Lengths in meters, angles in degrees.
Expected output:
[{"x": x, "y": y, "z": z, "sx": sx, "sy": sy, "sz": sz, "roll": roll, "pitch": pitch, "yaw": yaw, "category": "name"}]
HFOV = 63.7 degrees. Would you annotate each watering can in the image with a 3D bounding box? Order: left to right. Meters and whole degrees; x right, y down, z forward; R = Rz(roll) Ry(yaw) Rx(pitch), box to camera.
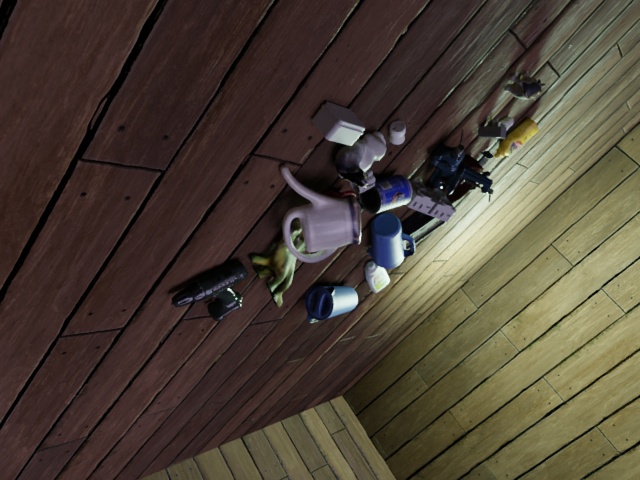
[{"x": 0.004, "y": -0.071, "z": 1.402, "sx": 0.225, "sy": 0.106, "sz": 0.339, "roll": -11, "pitch": 132, "yaw": -6, "category": "watering can"}]

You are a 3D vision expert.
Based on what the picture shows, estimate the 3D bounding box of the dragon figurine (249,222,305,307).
[{"x": -0.089, "y": 0.068, "z": 1.641, "sx": 0.245, "sy": 0.123, "sz": 0.402, "roll": -40, "pitch": 157, "yaw": -13, "category": "dragon figurine"}]

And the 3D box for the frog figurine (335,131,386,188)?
[{"x": 0.112, "y": -0.237, "z": 1.405, "sx": 0.135, "sy": 0.123, "sz": 0.161, "roll": 45, "pitch": 61, "yaw": -56, "category": "frog figurine"}]
